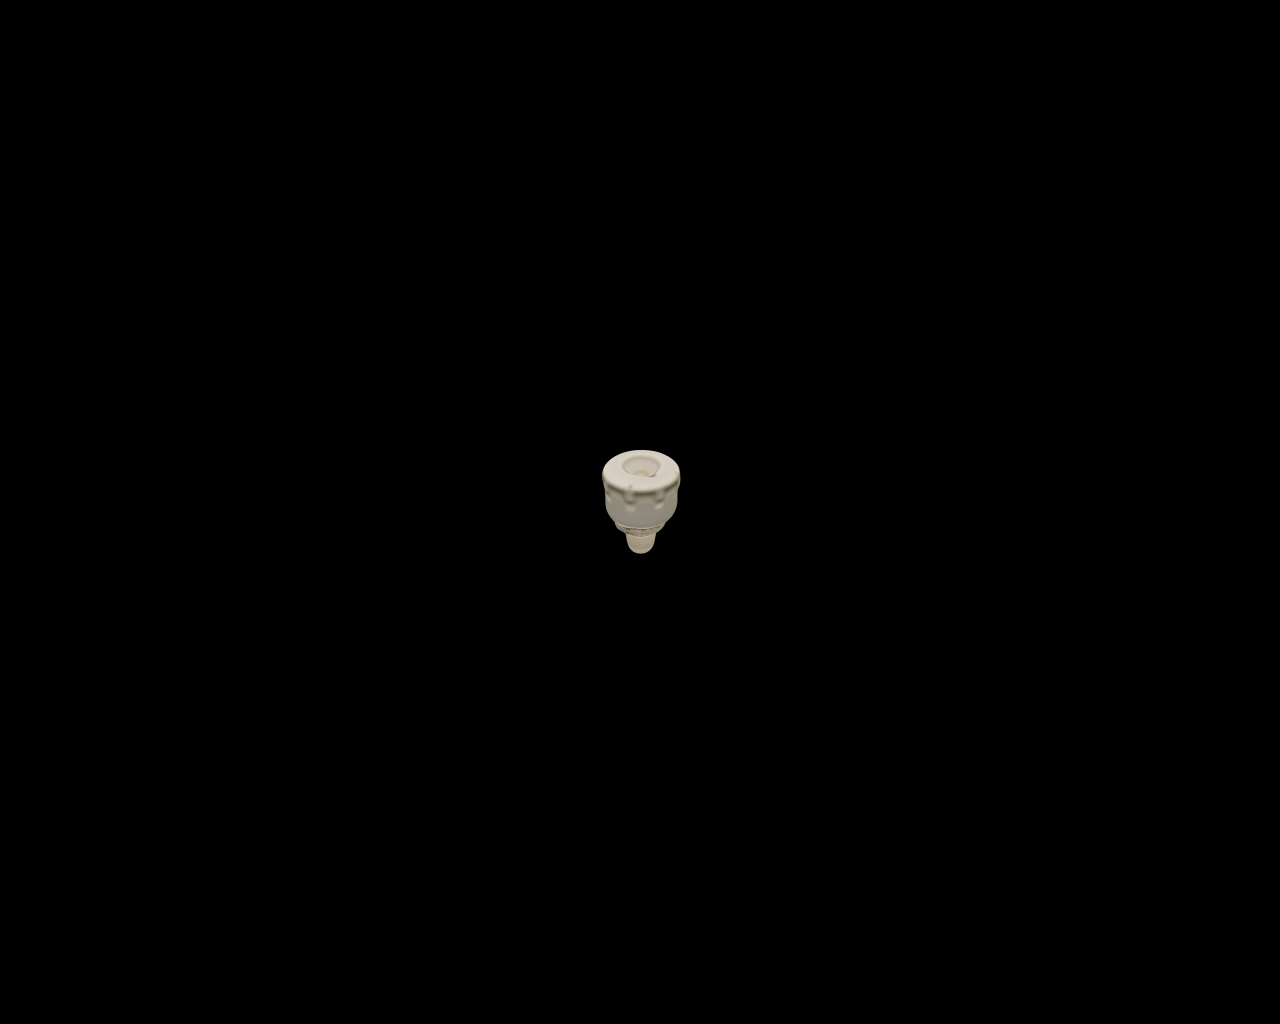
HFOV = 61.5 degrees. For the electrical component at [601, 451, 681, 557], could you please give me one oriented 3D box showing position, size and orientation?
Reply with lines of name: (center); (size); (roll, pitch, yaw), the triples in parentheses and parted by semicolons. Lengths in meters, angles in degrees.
electrical component: (0.001, -0.003, 0.650); (0.048, 0.062, 0.048); (0, 33, 0)
